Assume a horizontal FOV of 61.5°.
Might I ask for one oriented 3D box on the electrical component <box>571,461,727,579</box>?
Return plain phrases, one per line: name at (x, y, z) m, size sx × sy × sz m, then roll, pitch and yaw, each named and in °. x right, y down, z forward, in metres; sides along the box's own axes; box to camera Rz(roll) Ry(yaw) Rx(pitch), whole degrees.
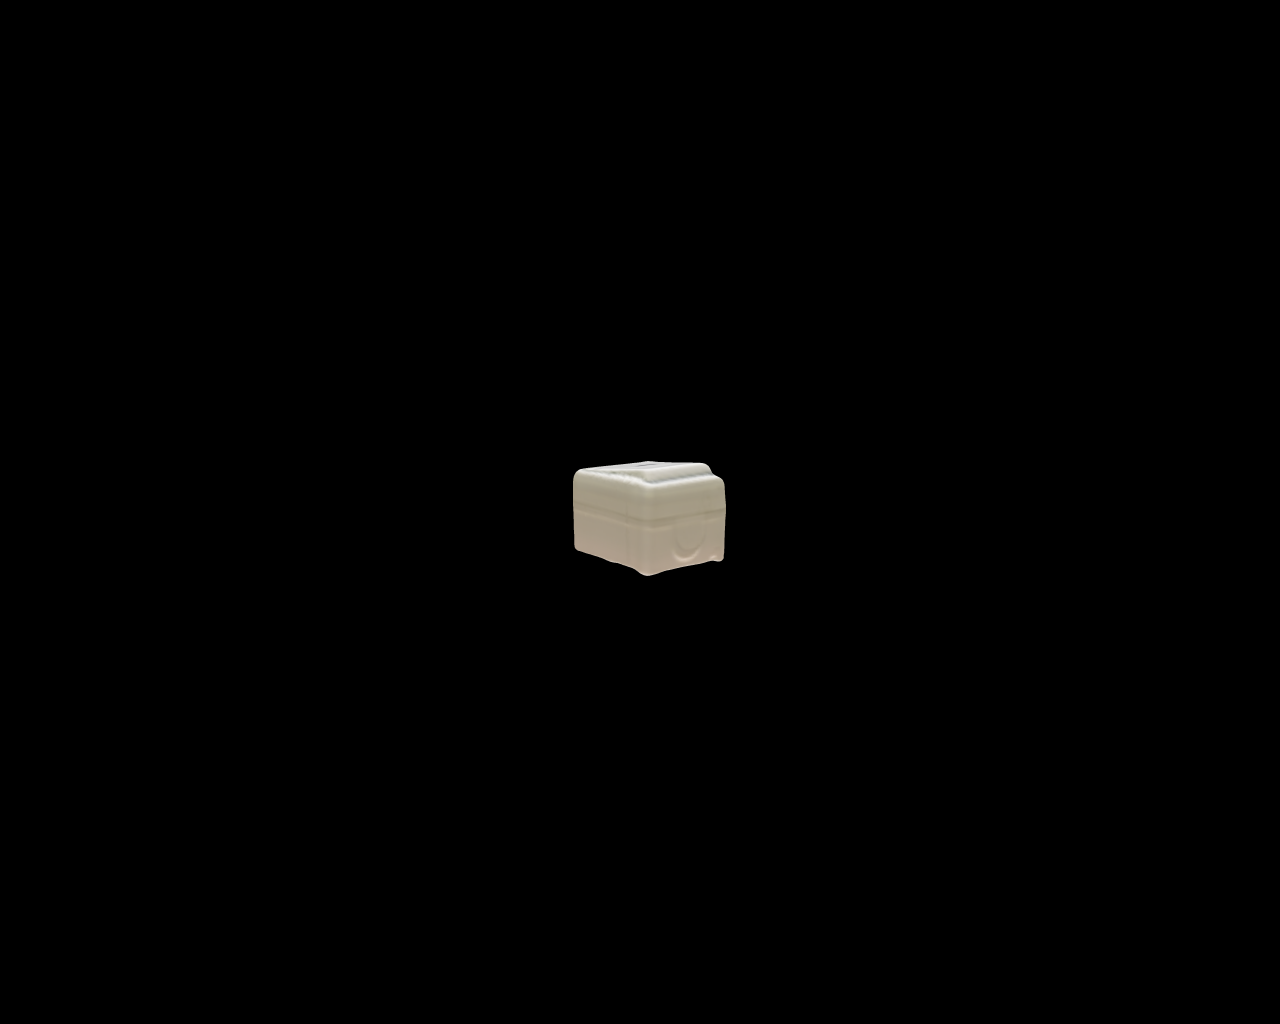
electrical component at (0.001, -0.003, 0.650) m, size 0.062 × 0.061 × 0.096 m, roll -8°, pitch 14°, yaw -35°
